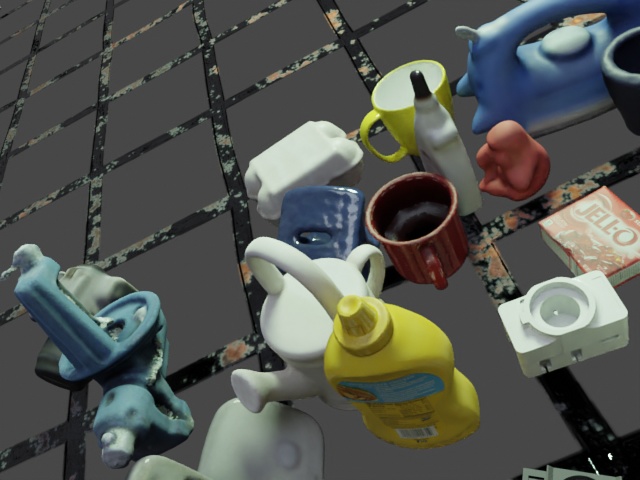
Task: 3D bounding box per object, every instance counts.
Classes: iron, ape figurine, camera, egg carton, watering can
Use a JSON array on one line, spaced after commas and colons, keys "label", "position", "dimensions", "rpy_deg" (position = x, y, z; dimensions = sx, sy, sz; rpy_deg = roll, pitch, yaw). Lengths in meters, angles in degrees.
[{"label": "iron", "position": [0.274, -0.216, 0.622], "dimensions": [0.258, 0.142, 0.118], "rpy_deg": [-20, 46, 14]}, {"label": "ape figurine", "position": [0.196, -0.085, 0.590], "dimensions": [0.076, 0.092, 0.077], "rpy_deg": [-19, 46, 15]}, {"label": "camera", "position": [-0.304, 0.105, 0.702], "dimensions": [0.142, 0.101, 0.137], "rpy_deg": [-1, 53, 28]}, {"label": "egg carton", "position": [-0.021, -0.085, 0.728], "dimensions": [0.150, 0.070, 0.107], "rpy_deg": [-35, 44, -2]}, {"label": "watering can", "position": [-0.003, 0.072, 0.495], "dimensions": [0.100, 0.195, 0.173], "rpy_deg": [0, 53, 29]}]

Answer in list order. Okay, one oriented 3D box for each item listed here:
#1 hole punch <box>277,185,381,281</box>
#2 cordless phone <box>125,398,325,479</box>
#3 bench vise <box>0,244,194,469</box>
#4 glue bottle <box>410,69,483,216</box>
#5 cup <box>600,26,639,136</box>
[{"label": "hole punch", "position": [0.006, 0.002, 0.623], "dimensions": [0.108, 0.091, 0.101], "rpy_deg": [1, 54, 30]}, {"label": "cordless phone", "position": [-0.072, 0.182, 0.446], "dimensions": [0.094, 0.186, 0.147], "rpy_deg": [-13, 48, 20]}, {"label": "bench vise", "position": [-0.207, 0.105, 0.562], "dimensions": [0.121, 0.220, 0.206], "rpy_deg": [-41, 45, -8]}, {"label": "glue bottle", "position": [0.122, -0.103, 0.587], "dimensions": [0.037, 0.174, 0.078], "rpy_deg": [-32, 44, 2]}, {"label": "cup", "position": [0.342, -0.155, 0.565], "dimensions": [0.117, 0.095, 0.091], "rpy_deg": [-17, 47, 16]}]
